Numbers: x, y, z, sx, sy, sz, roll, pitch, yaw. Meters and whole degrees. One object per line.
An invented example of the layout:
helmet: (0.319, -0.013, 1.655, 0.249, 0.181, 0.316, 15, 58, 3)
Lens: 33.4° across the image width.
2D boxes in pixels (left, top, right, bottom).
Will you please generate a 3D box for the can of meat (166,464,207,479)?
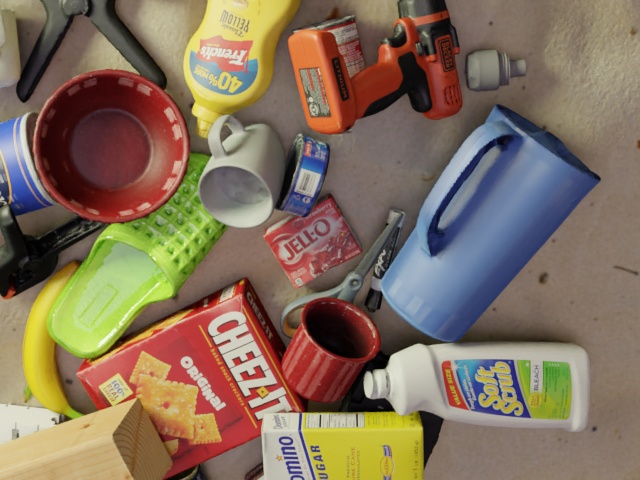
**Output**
can of meat: (-0.174, 0.315, 1.269, 0.102, 0.057, 0.084, -21, 106, 8)

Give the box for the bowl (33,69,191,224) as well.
bowl: (-0.221, -0.098, 1.134, 0.162, 0.055, 0.162, 0, 92, -13)

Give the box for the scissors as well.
scissors: (0.018, 0.048, 1.186, 0.096, 0.016, 0.202, 11, 118, -12)

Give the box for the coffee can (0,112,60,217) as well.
coffee can: (-0.357, -0.069, 1.150, 0.140, 0.103, 0.103, -16, 104, 7)

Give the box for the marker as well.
marker: (0.072, 0.025, 1.200, 0.020, 0.020, 0.121, 14, 105, -1)

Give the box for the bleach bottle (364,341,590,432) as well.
bleach bottle: (0.170, 0.163, 1.167, 0.250, 0.068, 0.102, 1, 94, -17)

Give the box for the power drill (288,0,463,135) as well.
power drill: (0.061, -0.195, 1.074, 0.187, 0.057, 0.184, -23, 105, -32)

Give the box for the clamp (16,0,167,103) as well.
clamp: (-0.245, -0.246, 1.132, 0.164, 0.036, 0.210, 3, 109, 0)

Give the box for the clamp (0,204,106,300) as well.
clamp: (-0.308, 0.010, 1.175, 0.120, 0.039, 0.172, 1, 150, -29)

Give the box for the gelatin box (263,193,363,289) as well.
gelatin box: (-0.008, 0.002, 1.191, 0.089, 0.030, 0.073, -29, 102, 9)

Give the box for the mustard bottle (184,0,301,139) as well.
mustard bottle: (-0.092, -0.198, 1.126, 0.096, 0.058, 0.192, 25, 106, 12)

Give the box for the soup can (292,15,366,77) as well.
soup can: (0.015, -0.178, 1.123, 0.068, 0.068, 0.102, -13, 104, 6)

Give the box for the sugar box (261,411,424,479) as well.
sugar box: (0.025, 0.239, 1.182, 0.176, 0.048, 0.093, -3, 111, 0)

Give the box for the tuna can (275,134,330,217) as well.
tuna can: (-0.019, -0.068, 1.143, 0.033, 0.086, 0.086, 17, 105, -12)

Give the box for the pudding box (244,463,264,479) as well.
pudding box: (-0.021, 0.289, 1.265, 0.113, 0.039, 0.090, -37, 101, 13)

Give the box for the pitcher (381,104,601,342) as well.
pitcher: (0.165, -0.015, 1.126, 0.149, 0.145, 0.243, 33, 107, -7)

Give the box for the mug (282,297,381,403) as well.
mug: (0.016, 0.120, 1.172, 0.093, 0.117, 0.082, 46, 130, 23)

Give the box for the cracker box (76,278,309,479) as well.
cracker box: (-0.142, 0.165, 1.219, 0.214, 0.072, 0.164, -26, 103, 8)

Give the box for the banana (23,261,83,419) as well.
banana: (-0.309, 0.119, 1.235, 0.069, 0.037, 0.198, -2, 107, -17)

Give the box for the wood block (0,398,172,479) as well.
wood block: (-0.283, 0.259, 1.173, 0.206, 0.090, 0.090, -20, 105, 16)
